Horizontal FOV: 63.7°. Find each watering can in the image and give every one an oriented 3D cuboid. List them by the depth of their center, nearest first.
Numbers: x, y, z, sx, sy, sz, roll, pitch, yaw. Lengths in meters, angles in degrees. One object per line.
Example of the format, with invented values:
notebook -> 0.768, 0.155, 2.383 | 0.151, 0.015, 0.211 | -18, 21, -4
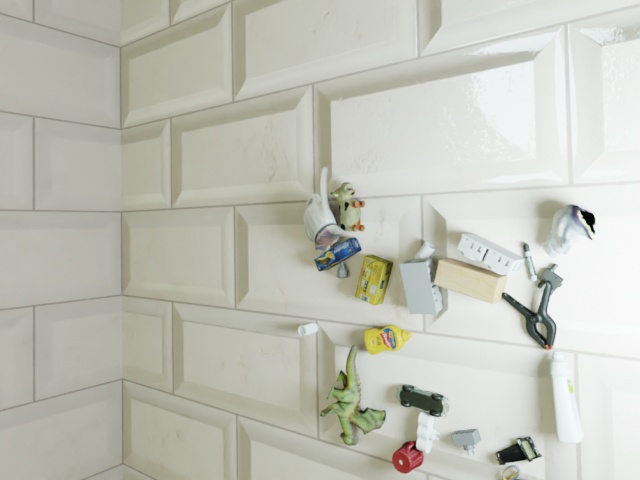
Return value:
watering can -> 0.006, -0.103, 2.040 | 0.229, 0.104, 0.339 | 63, 150, 33

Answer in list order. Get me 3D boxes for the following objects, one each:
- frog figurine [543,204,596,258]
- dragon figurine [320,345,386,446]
frog figurine -> 0.718, -0.027, 1.523 | 0.157, 0.122, 0.141 | -35, 36, 42
dragon figurine -> 0.148, 0.628, 1.992 | 0.244, 0.123, 0.404 | 29, 110, 17
